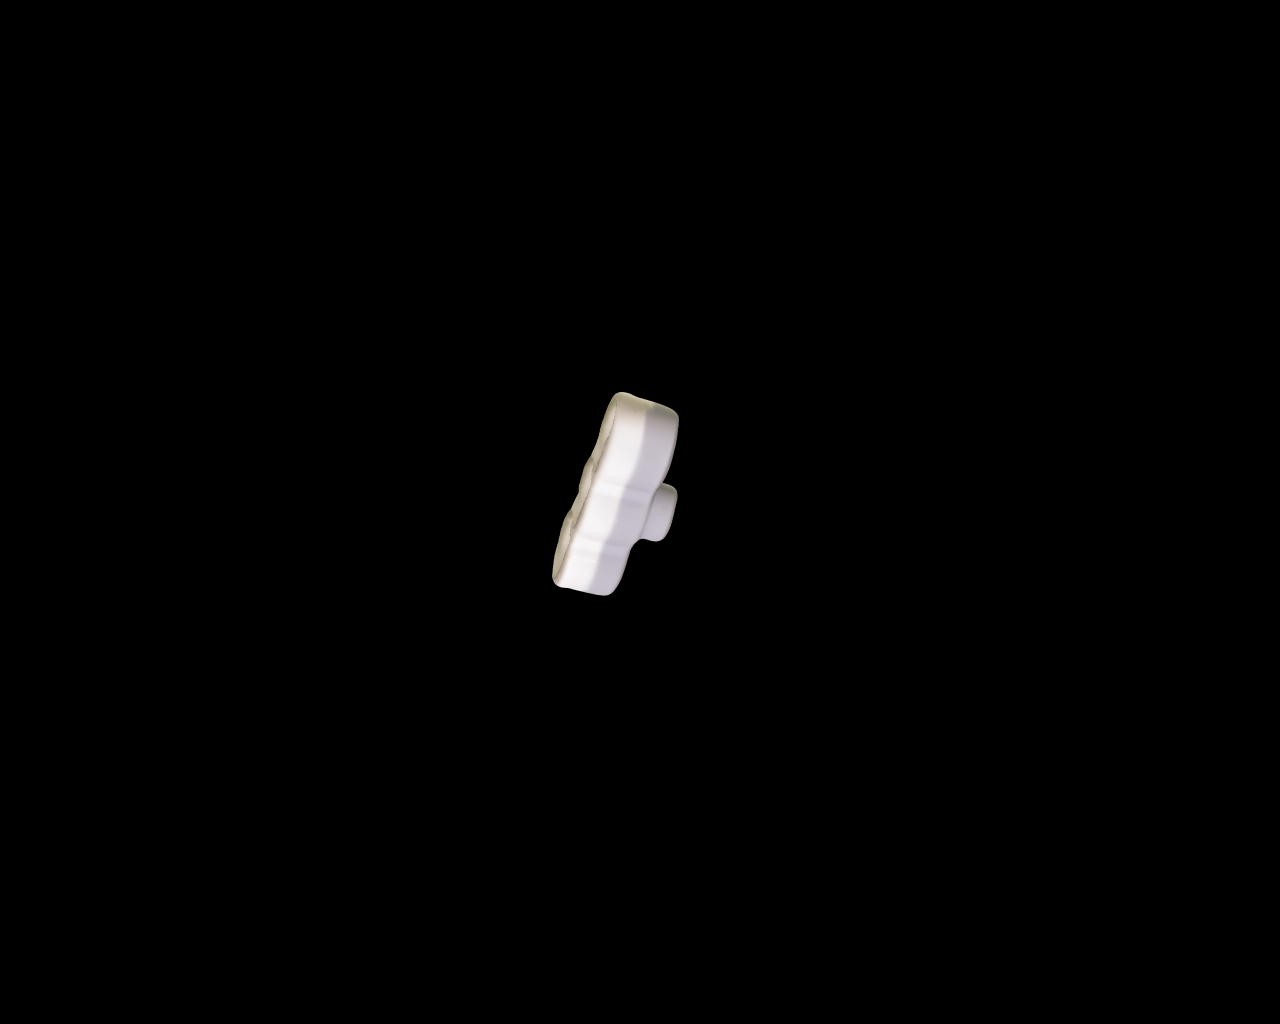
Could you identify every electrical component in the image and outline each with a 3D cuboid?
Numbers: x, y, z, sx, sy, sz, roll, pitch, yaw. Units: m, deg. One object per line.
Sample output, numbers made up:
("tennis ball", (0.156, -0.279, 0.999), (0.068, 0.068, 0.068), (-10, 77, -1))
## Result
("electrical component", (0.001, -0.003, 0.650), (0.074, 0.138, 0.052), (15, 36, -11))
